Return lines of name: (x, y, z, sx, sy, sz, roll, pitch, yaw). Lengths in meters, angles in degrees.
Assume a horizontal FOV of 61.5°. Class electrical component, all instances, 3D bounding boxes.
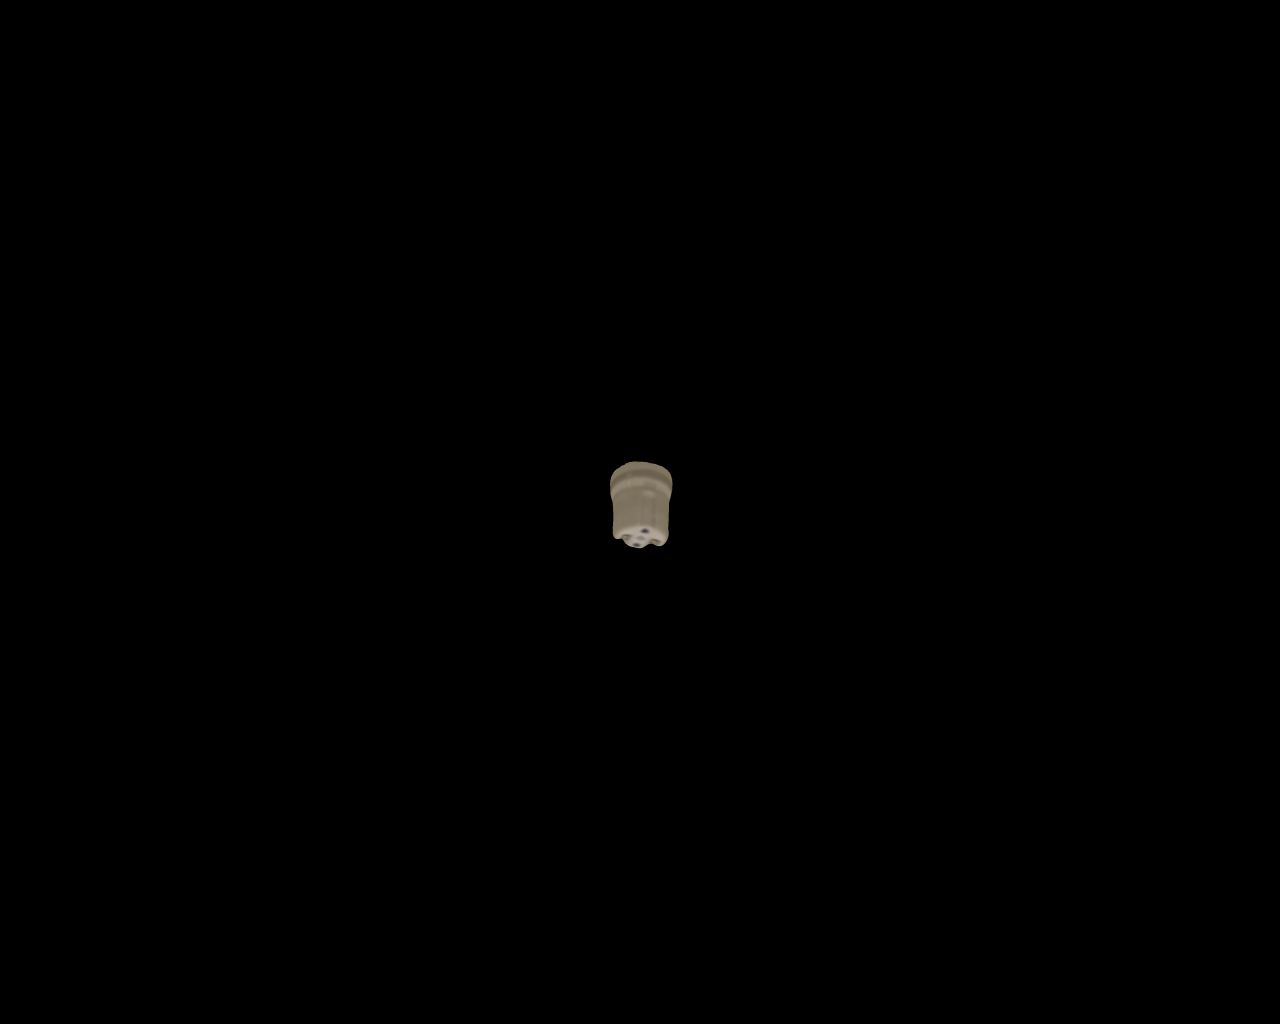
electrical component: (0.001, -0.003, 0.650, 0.040, 0.046, 0.040, 0, -34, 0)
